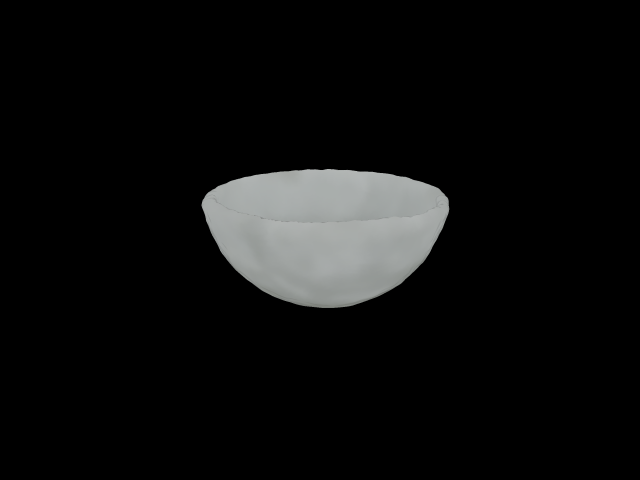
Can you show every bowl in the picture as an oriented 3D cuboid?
[{"bbox_3d":[0.004,0.001,0.400,0.167,0.075,0.167,0,18,0],"label":"bowl"}]
